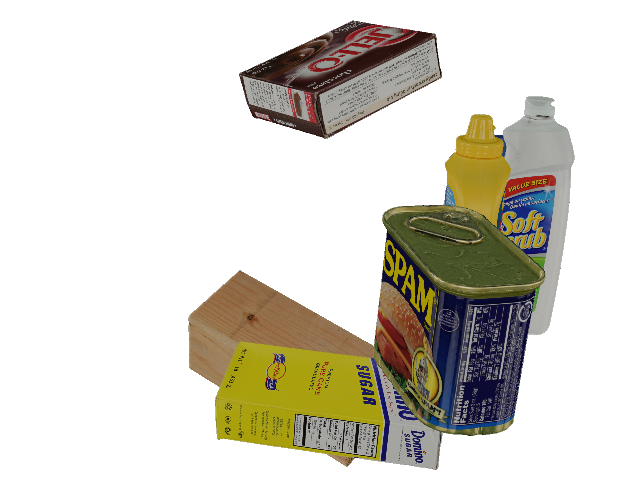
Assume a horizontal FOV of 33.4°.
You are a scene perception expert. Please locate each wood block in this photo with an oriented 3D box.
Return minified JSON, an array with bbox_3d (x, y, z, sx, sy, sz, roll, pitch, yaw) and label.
[{"bbox_3d":[-0.029,0.130,1.110,0.206,0.090,0.090,29,48,22],"label":"wood block"}]

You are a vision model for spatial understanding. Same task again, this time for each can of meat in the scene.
[{"bbox_3d":[0.066,0.039,0.545,0.057,0.084,0.102,-3,24,-17],"label":"can of meat"}]

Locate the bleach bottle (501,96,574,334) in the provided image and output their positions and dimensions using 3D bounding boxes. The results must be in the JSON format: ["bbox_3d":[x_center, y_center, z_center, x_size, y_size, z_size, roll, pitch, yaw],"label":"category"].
[{"bbox_3d":[0.213,-0.029,1.144,0.103,0.251,0.068,9,18,16],"label":"bleach bottle"}]

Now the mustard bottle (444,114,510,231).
[{"bbox_3d":[0.136,-0.017,0.953,0.058,0.192,0.096,3,19,6],"label":"mustard bottle"}]

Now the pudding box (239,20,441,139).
[{"bbox_3d":[0.015,-0.116,0.749,0.113,0.039,0.090,-32,32,-27],"label":"pudding box"}]

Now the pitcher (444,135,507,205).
[{"bbox_3d":[0.235,-0.011,1.438,0.149,0.243,0.145,4,24,4],"label":"pitcher"}]

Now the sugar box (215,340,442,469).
[{"bbox_3d":[0.011,0.129,0.855,0.176,0.048,0.093,4,26,7],"label":"sugar box"}]
